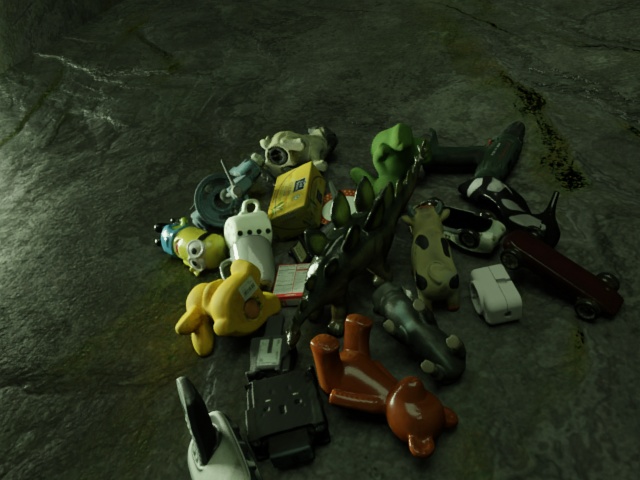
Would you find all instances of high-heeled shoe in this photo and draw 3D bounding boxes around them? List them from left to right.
[{"bbox_3d":[0.350,-0.040,1.039,0.249,0.086,0.145,13,75,53],"label":"high-heeled shoe"}]

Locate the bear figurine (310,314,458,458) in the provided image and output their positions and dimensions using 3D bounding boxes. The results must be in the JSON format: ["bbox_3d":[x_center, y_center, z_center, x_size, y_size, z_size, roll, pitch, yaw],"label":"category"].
[{"bbox_3d":[0.091,0.203,0.752,0.196,0.131,0.120,16,28,40],"label":"bear figurine"}]

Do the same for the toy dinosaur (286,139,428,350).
[{"bbox_3d":[0.075,0.001,0.941,0.105,0.198,0.471,21,52,26],"label":"toy dinosaur"}]

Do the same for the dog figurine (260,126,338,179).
[{"bbox_3d":[-0.048,-0.230,1.288,0.121,0.172,0.191,-35,27,33],"label":"dog figurine"}]

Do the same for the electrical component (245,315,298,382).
[{"bbox_3d":[-0.077,0.184,0.884,0.075,0.047,0.119,-8,39,6],"label":"electrical component"}]

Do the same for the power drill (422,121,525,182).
[{"bbox_3d":[0.344,-0.202,1.213,0.208,0.085,0.232,13,48,18],"label":"power drill"}]

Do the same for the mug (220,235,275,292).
[{"bbox_3d":[-0.135,0.056,1.031,0.110,0.080,0.107,-16,48,-10],"label":"mug"}]

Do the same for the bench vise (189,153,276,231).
[{"bbox_3d":[-0.185,-0.111,1.180,0.224,0.128,0.241,-37,10,-16],"label":"bench vise"}]

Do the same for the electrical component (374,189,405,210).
[{"bbox_3d":[0.125,-0.050,1.080,0.078,0.045,0.102,34,85,24],"label":"electrical component"}]

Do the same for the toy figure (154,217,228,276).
[{"bbox_3d":[-0.272,0.005,1.131,0.180,0.082,0.089,21,51,38],"label":"toy figure"}]

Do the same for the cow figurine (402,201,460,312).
[{"bbox_3d":[0.193,0.019,0.942,0.086,0.127,0.195,-5,43,5],"label":"cow figurine"}]

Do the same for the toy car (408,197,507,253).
[{"bbox_3d":[0.256,-0.030,1.034,0.202,0.056,0.073,20,54,43],"label":"toy car"}]

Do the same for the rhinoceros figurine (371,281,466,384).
[{"bbox_3d":[0.151,0.135,0.833,0.073,0.112,0.190,-47,57,4],"label":"rhinoceros figurine"}]

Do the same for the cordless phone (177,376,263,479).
[{"bbox_3d":[-0.135,0.269,0.691,0.089,0.184,0.147,-22,39,-17],"label":"cordless phone"}]

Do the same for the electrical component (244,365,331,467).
[{"bbox_3d":[-0.048,0.258,0.779,0.115,0.058,0.134,-17,39,-1],"label":"electrical component"}]

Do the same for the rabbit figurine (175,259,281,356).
[{"bbox_3d":[-0.178,0.125,0.956,0.173,0.121,0.162,4,50,44],"label":"rabbit figurine"}]

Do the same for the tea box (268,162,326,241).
[{"bbox_3d":[-0.049,-0.086,1.165,0.098,0.068,0.170,-23,33,22],"label":"tea box"}]

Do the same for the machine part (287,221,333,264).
[{"bbox_3d":[-0.002,-0.003,1.068,0.139,0.039,0.084,-44,35,5],"label":"machine part"}]

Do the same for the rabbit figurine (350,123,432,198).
[{"bbox_3d":[0.145,-0.145,1.155,0.159,0.121,0.170,-4,70,36],"label":"rabbit figurine"}]

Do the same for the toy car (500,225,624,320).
[{"bbox_3d":[0.392,0.055,0.882,0.202,0.053,0.089,38,54,21],"label":"toy car"}]
